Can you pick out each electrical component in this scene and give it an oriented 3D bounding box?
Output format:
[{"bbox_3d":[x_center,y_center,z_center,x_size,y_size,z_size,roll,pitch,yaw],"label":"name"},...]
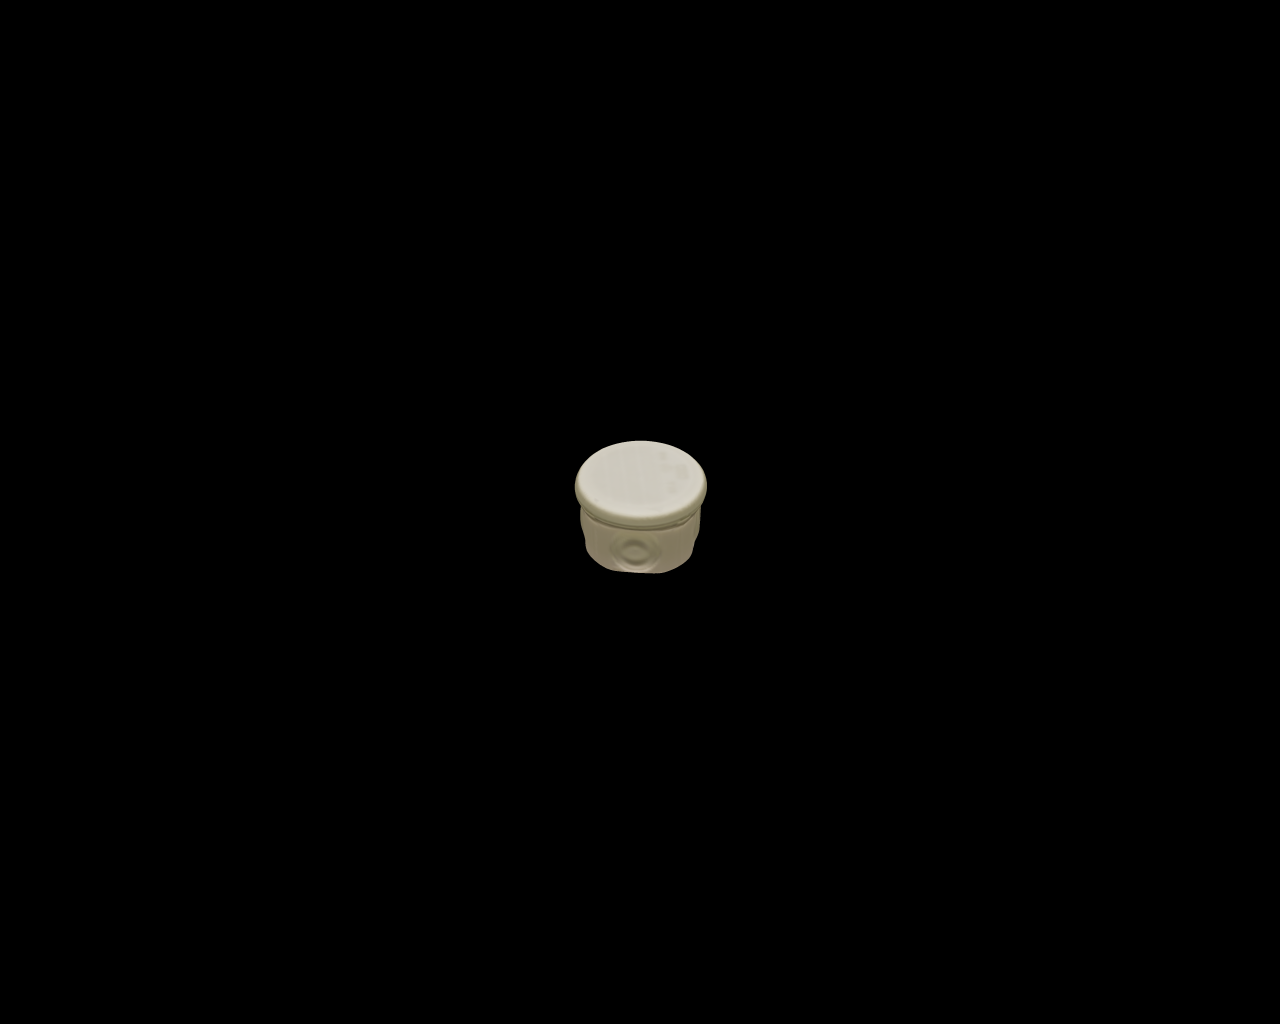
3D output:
[{"bbox_3d":[0.001,-0.003,0.650,0.080,0.050,0.080,0,39,0],"label":"electrical component"}]
